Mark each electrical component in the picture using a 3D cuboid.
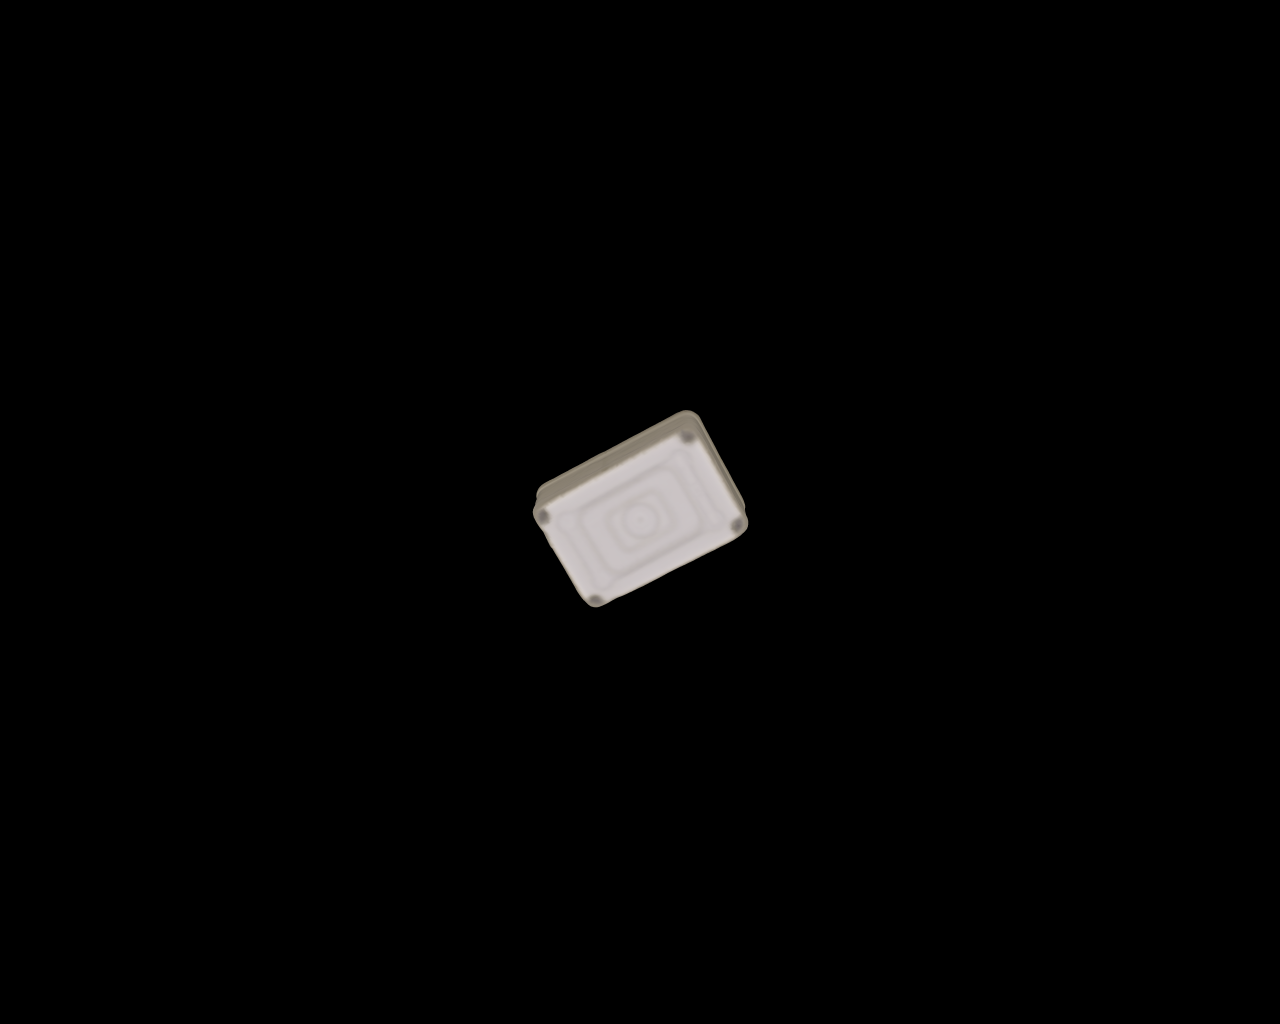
[{"bbox_3d":[0.001,-0.003,0.650,0.113,0.078,0.057,-27,14,7],"label":"electrical component"}]
